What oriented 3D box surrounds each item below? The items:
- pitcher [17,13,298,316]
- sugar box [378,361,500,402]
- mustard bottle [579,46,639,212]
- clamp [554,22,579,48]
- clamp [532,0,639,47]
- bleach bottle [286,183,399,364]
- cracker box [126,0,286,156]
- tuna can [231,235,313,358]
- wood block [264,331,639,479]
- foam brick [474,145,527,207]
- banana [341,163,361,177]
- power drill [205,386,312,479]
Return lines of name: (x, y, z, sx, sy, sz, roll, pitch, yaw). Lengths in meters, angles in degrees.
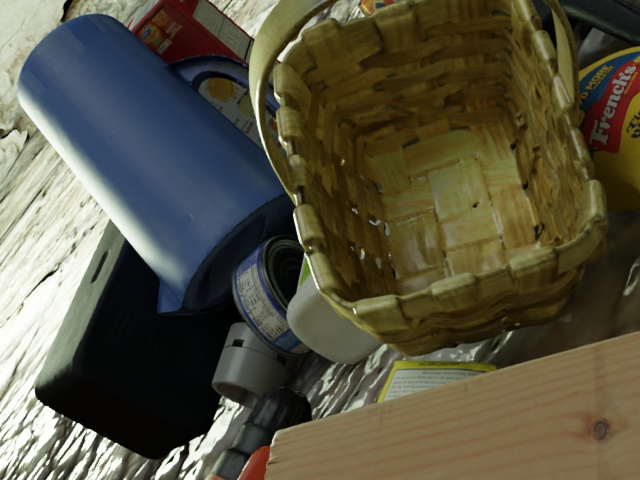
pitcher: (-0.121, -0.074, 0.845, 0.149, 0.243, 0.145, -30, -22, -37)
sugar box: (0.043, 0.148, 0.544, 0.093, 0.048, 0.176, -10, 51, 60)
mustard bottle: (0.173, -0.059, 0.571, 0.096, 0.058, 0.192, -60, 23, -1)
clamp: (0.134, -0.137, 0.787, 0.171, 0.039, 0.120, -51, 28, -3)
clamp: (0.160, -0.164, 0.682, 0.210, 0.036, 0.164, -25, 56, 55)
bleach bottle: (0.033, -0.026, 0.792, 0.103, 0.068, 0.250, -42, 23, 26)
cracker box: (-0.106, -0.114, 0.987, 0.164, 0.213, 0.072, -40, 23, 28)
tuna can: (-0.021, 0.039, 0.769, 0.034, 0.086, 0.086, -37, 27, 31)
wood block: (0.080, 0.109, 0.409, 0.206, 0.090, 0.090, -21, 42, 33)
foam brick: (0.107, -0.044, 0.685, 0.053, 0.051, 0.078, -5, 52, 61)
banana: (0.055, -0.075, 0.709, 0.198, 0.037, 0.069, -32, 15, 30)
power drill: (-0.041, 0.162, 0.611, 0.184, 0.057, 0.188, -64, 4, -17)
